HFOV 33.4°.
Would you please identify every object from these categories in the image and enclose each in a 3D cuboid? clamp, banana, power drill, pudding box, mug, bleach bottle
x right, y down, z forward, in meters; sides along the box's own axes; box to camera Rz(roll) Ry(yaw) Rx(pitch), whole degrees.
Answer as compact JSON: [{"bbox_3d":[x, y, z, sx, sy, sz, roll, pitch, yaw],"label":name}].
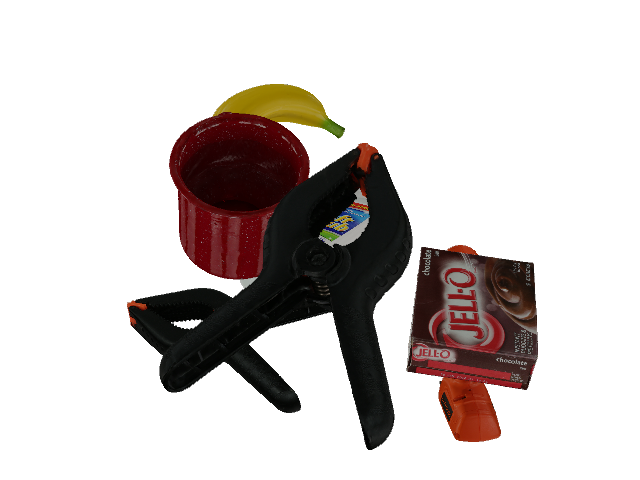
[{"bbox_3d":[0.008,0.026,0.548,0.120,0.171,0.039,24,-26,16],"label":"clamp"},{"bbox_3d":[-0.052,-0.119,1.021,0.070,0.037,0.197,42,34,23],"label":"banana"},{"bbox_3d":[-0.089,0.092,1.013,0.210,0.036,0.164,5,36,10],"label":"clamp"},{"bbox_3d":[0.166,0.118,1.144,0.057,0.188,0.184,-2,24,-3],"label":"power drill"},{"bbox_3d":[0.113,0.056,0.799,0.090,0.039,0.113,9,36,3],"label":"pudding box"},{"bbox_3d":[-0.060,-0.036,0.743,0.093,0.117,0.081,-7,-37,-12],"label":"mug"},{"bbox_3d":[0.013,-0.009,1.308,0.103,0.068,0.250,20,36,29],"label":"bleach bottle"}]
